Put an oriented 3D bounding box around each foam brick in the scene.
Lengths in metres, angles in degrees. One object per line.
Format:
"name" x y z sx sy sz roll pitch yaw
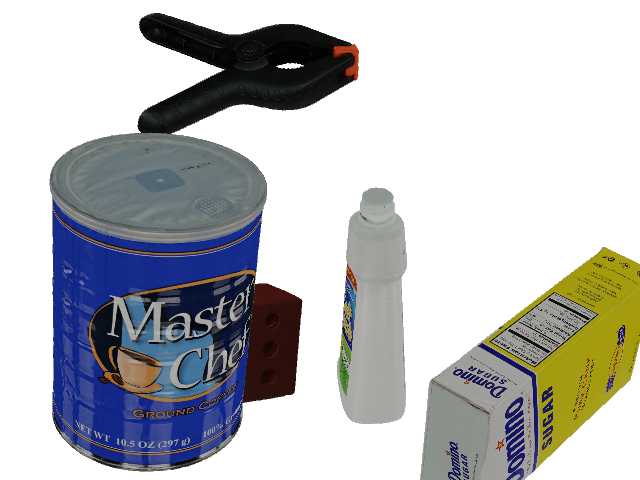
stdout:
"foam brick" -0.051 0.076 0.816 0.052 0.078 0.051 -4 14 -35

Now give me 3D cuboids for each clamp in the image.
"clamp" -0.060 -0.136 0.805 0.171 0.120 0.039 -9 -31 -11

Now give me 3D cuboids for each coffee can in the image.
"coffee can" -0.084 0.030 0.542 0.102 0.140 0.103 6 30 -4

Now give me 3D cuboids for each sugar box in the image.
"sugar box" 0.131 0.083 0.630 0.048 0.093 0.175 27 43 32

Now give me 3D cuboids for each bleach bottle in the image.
"bleach bottle" 0.051 0.056 1.019 0.068 0.251 0.102 -3 37 -3
